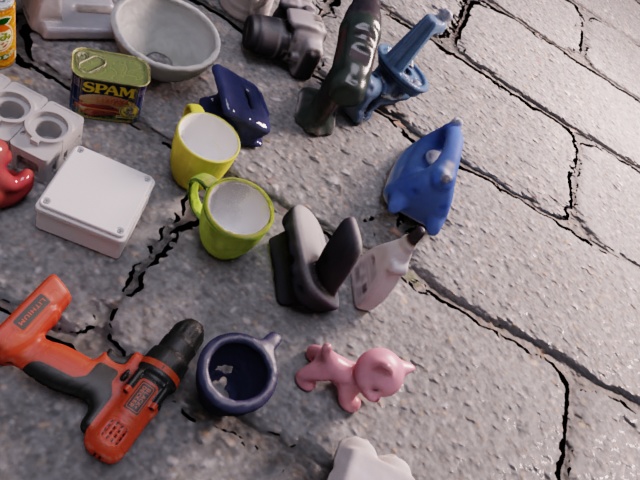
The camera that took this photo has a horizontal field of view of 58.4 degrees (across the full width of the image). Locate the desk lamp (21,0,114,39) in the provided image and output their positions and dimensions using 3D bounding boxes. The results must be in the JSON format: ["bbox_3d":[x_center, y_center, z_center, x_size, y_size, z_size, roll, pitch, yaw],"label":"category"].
[{"bbox_3d":[-0.377,-0.399,0.804,0.204,0.213,0.118,-14,67,-34],"label":"desk lamp"}]

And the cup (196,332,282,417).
[{"bbox_3d":[-0.097,0.157,0.665,0.091,0.094,0.118,45,50,5],"label":"cup"}]

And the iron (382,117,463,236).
[{"bbox_3d":[0.203,-0.139,0.989,0.119,0.141,0.258,29,51,-8],"label":"iron"}]

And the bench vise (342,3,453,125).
[{"bbox_3d":[0.141,-0.303,1.012,0.121,0.219,0.208,39,50,1],"label":"bench vise"}]

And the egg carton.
[{"bbox_3d":[0.048,0.311,0.659,0.107,0.069,0.150,30,50,-8],"label":"egg carton"}]

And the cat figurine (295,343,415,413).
[{"bbox_3d":[0.049,0.164,0.724,0.128,0.117,0.067,27,51,-10],"label":"cat figurine"}]

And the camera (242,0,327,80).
[{"bbox_3d":[-0.066,-0.380,1.031,0.137,0.100,0.143,3,59,-26],"label":"camera"}]

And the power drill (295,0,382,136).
[{"bbox_3d":[0.034,-0.284,0.951,0.076,0.208,0.229,18,53,-16],"label":"power drill"}]

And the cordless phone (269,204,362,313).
[{"bbox_3d":[0.007,0.003,0.763,0.094,0.184,0.147,-1,60,-28],"label":"cordless phone"}]

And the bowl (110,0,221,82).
[{"bbox_3d":[-0.246,-0.305,0.903,0.168,0.074,0.167,14,54,-20],"label":"bowl"}]

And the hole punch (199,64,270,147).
[{"bbox_3d":[-0.126,-0.211,0.894,0.101,0.091,0.108,-3,61,-29],"label":"hole punch"}]

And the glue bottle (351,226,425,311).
[{"bbox_3d":[0.097,0.031,0.800,0.037,0.173,0.078,11,55,-21],"label":"glue bottle"}]

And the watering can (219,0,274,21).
[{"bbox_3d":[-0.113,-0.505,1.027,0.101,0.193,0.172,-26,74,-37],"label":"watering can"}]

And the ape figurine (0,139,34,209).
[{"bbox_3d":[-0.383,-0.084,0.674,0.078,0.092,0.076,34,50,-4],"label":"ape figurine"}]
